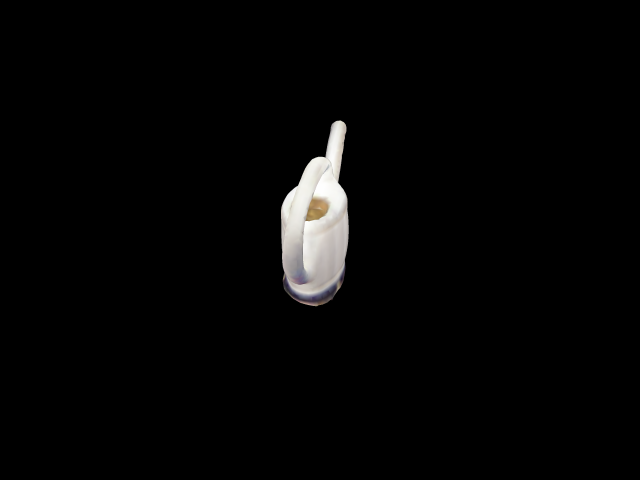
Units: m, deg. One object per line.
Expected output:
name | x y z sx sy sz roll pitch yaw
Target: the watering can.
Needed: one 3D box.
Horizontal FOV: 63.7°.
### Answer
watering can | 0.003 -0.043 0.850 0.104 0.219 0.356 8 37 11
